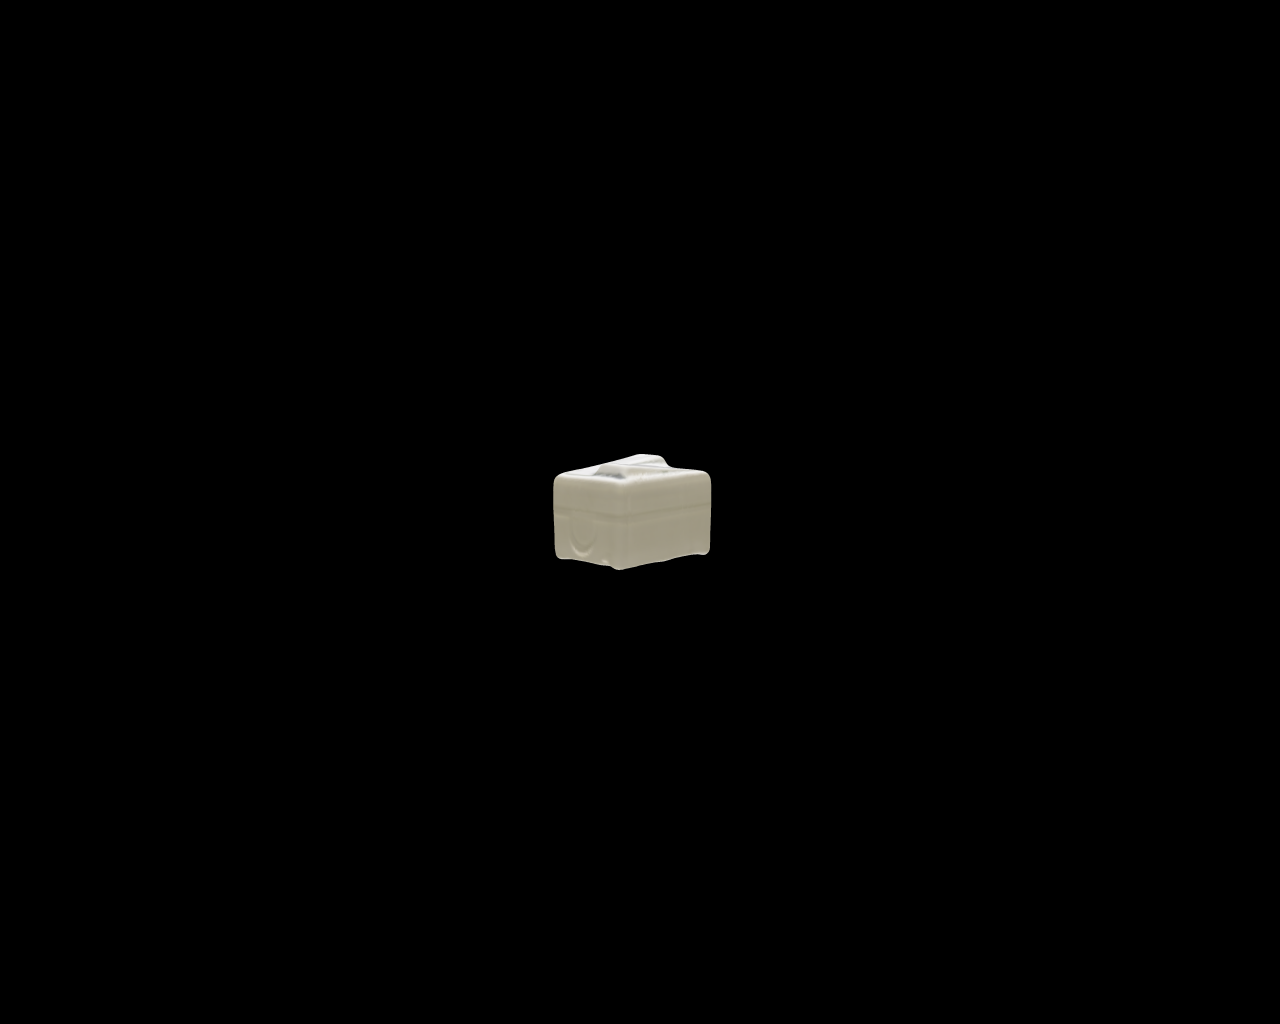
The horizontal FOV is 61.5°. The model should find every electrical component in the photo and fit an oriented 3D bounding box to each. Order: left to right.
[{"bbox_3d":[0.001,-0.003,0.650,0.096,0.061,0.062,-8,12,-43],"label":"electrical component"}]
